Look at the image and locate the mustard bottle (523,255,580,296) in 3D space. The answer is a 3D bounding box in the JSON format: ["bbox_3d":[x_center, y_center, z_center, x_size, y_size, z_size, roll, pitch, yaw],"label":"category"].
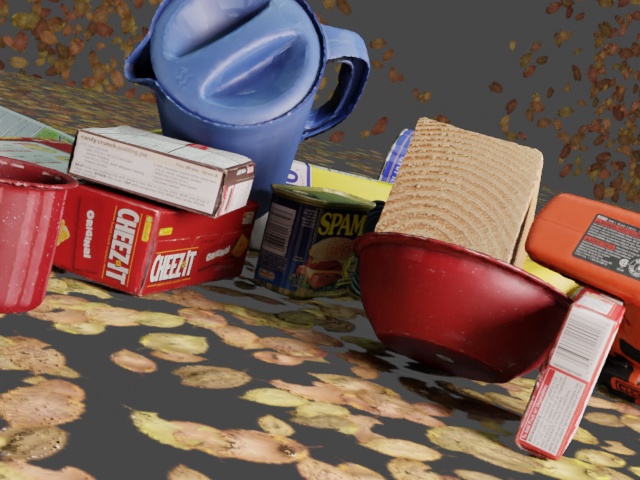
[{"bbox_3d":[0.216,0.038,0.954,0.191,0.058,0.096,-3,7,-15],"label":"mustard bottle"}]

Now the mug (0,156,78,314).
[{"bbox_3d":[-0.210,-0.007,0.636,0.117,0.081,0.093,8,10,-34],"label":"mug"}]

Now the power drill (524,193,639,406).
[{"bbox_3d":[0.197,0.047,0.732,0.185,0.057,0.187,20,-22,34],"label":"power drill"}]

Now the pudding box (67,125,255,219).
[{"bbox_3d":[-0.111,-0.051,0.762,0.113,0.039,0.090,14,11,8],"label":"pudding box"}]

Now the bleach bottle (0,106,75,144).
[{"bbox_3d":[-0.277,-0.070,0.978,0.251,0.068,0.102,21,39,5],"label":"bleach bottle"}]

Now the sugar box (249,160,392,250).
[{"bbox_3d":[0.021,-0.020,1.047,0.176,0.093,0.048,11,8,-9],"label":"sugar box"}]

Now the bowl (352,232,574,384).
[{"bbox_3d":[0.088,0.053,0.702,0.162,0.055,0.162,20,-14,5],"label":"bowl"}]

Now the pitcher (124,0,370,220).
[{"bbox_3d":[-0.062,-0.103,0.890,0.149,0.145,0.243,33,-20,7],"label":"pitcher"}]

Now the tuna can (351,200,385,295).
[{"bbox_3d":[0.058,0.010,0.937,0.033,0.086,0.086,10,9,-30],"label":"tuna can"}]

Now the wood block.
[{"bbox_3d":[0.105,0.002,0.790,0.090,0.091,0.206,18,-15,14],"label":"wood block"}]

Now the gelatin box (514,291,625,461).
[{"bbox_3d":[0.146,0.077,0.620,0.030,0.089,0.073,23,11,17],"label":"gelatin box"}]

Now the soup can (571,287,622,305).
[{"bbox_3d":[0.253,0.077,0.865,0.068,0.068,0.102,10,10,-19],"label":"soup can"}]

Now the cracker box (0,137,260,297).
[{"bbox_3d":[-0.180,-0.023,0.829,0.214,0.072,0.164,18,11,20],"label":"cracker box"}]

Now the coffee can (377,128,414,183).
[{"bbox_3d":[0.146,-0.058,1.237,0.140,0.103,0.102,23,11,13],"label":"coffee can"}]

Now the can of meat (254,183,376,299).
[{"bbox_3d":[-0.006,0.001,0.896,0.058,0.084,0.101,20,10,33],"label":"can of meat"}]
